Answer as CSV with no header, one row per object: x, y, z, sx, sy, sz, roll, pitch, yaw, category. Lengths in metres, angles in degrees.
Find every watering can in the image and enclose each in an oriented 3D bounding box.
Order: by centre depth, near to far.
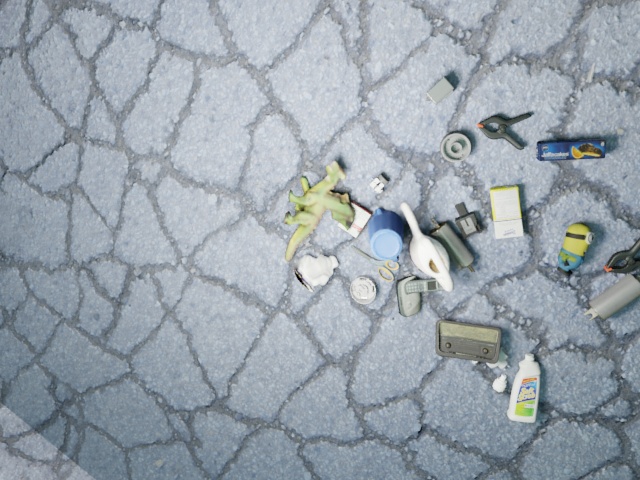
0.360,0.020,1.784,0.104,0.224,0.347,-30,92,-1,watering can

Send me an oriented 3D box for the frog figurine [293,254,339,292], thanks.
-0.014,0.107,1.972,0.161,0.121,0.138,-39,82,-16,frog figurine

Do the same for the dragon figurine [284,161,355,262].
0.006,-0.095,1.887,0.243,0.123,0.405,12,106,14,dragon figurine
